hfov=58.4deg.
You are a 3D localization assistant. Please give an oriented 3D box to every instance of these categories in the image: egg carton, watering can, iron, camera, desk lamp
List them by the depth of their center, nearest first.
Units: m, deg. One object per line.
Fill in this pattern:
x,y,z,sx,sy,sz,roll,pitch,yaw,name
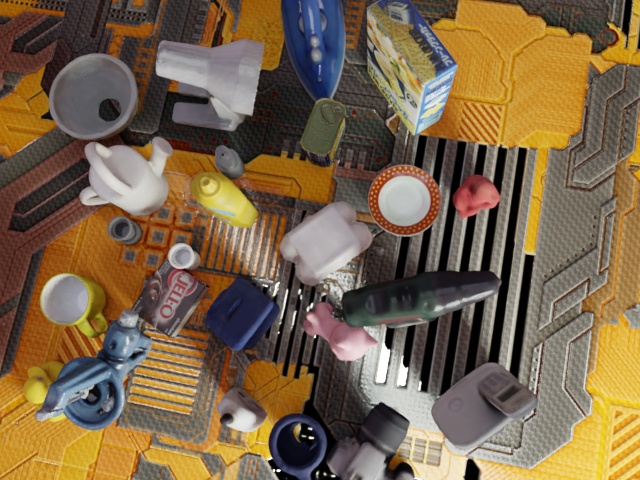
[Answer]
0.099,0.343,0.913,0.143,0.101,0.137,33,84,9,camera
-0.334,-0.116,0.980,0.101,0.194,0.173,37,85,10,watering can
-0.182,-0.268,0.985,0.203,0.213,0.118,7,80,6,desk lamp
0.009,0.004,0.996,0.150,0.069,0.107,-36,79,-2,egg carton
-0.011,-0.382,1.029,0.118,0.141,0.258,-8,79,3,iron

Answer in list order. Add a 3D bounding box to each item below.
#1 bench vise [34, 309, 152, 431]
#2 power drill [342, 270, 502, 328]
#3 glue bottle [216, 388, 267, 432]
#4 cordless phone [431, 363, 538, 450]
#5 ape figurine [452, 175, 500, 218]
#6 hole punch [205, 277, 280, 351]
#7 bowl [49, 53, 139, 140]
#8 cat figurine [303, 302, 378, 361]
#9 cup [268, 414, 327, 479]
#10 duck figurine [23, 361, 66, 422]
-0.368,0.208,0.912,0.121,0.220,0.207,5,80,6,bench vise
0.150,0.093,0.899,0.229,0.208,0.075,-11,79,3,power drill
-0.132,0.274,0.906,0.078,0.173,0.037,41,85,10,glue bottle
0.252,0.259,0.873,0.147,0.185,0.094,-39,79,-3,cordless phone
0.271,-0.080,0.979,0.077,0.092,0.076,14,81,7,ape figurine
-0.137,0.126,0.975,0.101,0.091,0.109,36,85,10,hole punch
-0.410,-0.256,1.072,0.167,0.075,0.167,-1,80,4,bowl
0.030,0.154,0.943,0.127,0.118,0.067,33,84,9,cat figurine
-0.028,0.337,0.927,0.091,0.095,0.118,-14,79,2,cup
-0.469,0.260,0.979,0.077,0.086,0.104,-20,79,1,duck figurine
